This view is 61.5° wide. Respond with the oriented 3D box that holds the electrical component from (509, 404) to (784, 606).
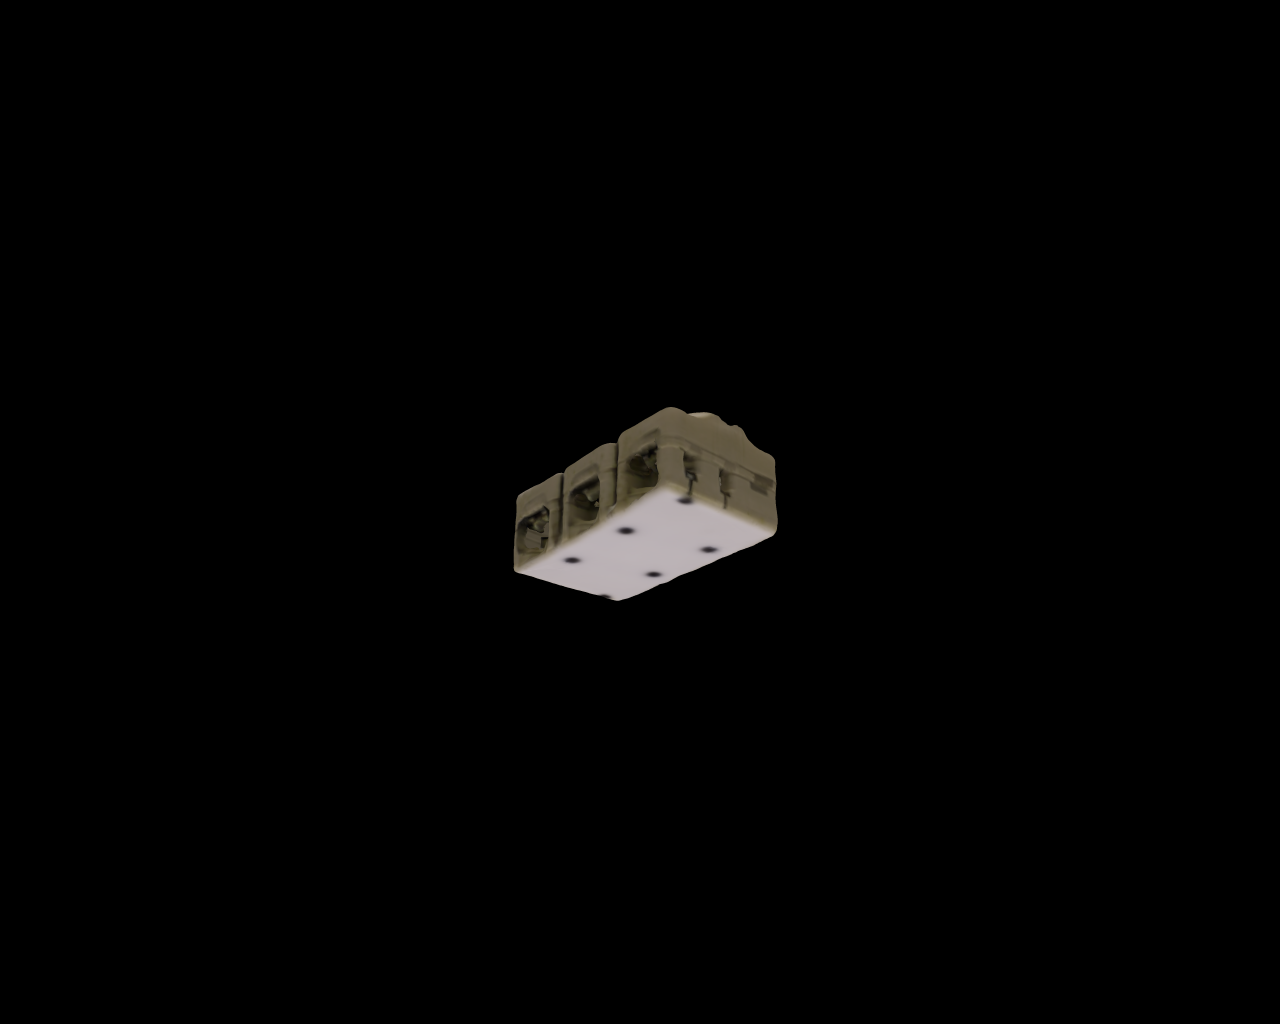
[{"bbox_3d":[0.001,-0.003,0.650,0.089,0.062,0.150,21,-33,-36],"label":"electrical component"}]
